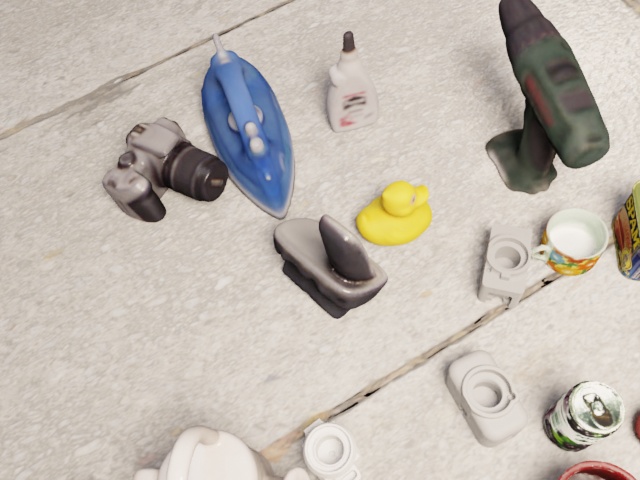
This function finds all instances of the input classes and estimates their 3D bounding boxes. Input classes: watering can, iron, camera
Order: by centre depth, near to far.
[{"bbox_3d":[-0.099,0.237,0.560,0.173,0.194,0.101,-18,61,-3],"label":"watering can"},{"bbox_3d":[-0.212,-0.097,0.809,0.136,0.101,0.143,23,67,18],"label":"camera"},{"bbox_3d":[-0.102,-0.166,0.810,0.118,0.141,0.258,-21,61,-5],"label":"iron"}]

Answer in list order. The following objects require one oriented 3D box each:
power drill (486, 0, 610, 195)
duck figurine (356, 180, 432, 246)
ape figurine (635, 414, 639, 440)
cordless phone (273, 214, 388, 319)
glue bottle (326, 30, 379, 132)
[{"bbox_3d":[0.272,-0.165,0.728,0.075,0.209,0.229,-19,61,-3],"label":"power drill"},{"bbox_3d":[0.097,-0.042,0.751,0.104,0.086,0.077,-16,61,-2],"label":"duck figurine"},{"bbox_3d":[0.375,0.195,0.587,0.076,0.092,0.078,34,70,22],"label":"ape figurine"},{"bbox_3d":[0.006,0.002,0.681,0.147,0.185,0.094,35,71,23],"label":"cordless phone"},{"bbox_3d":[0.043,-0.224,0.807,0.078,0.173,0.037,-19,61,-4],"label":"glue bottle"}]
